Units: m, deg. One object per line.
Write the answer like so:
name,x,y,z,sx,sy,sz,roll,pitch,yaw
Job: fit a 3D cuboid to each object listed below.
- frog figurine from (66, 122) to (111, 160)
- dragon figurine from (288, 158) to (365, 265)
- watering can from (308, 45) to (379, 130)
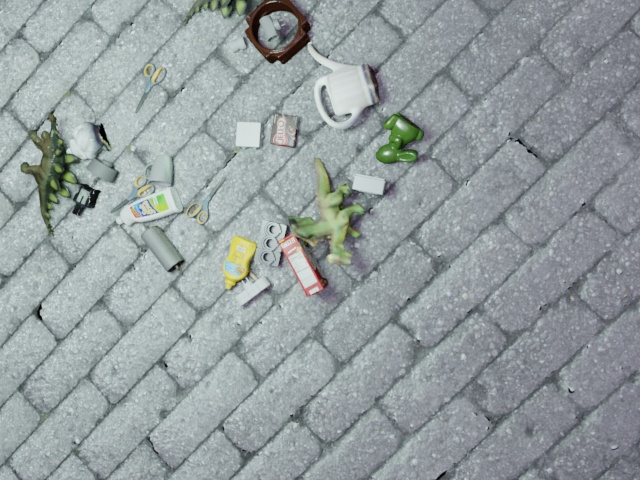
frog figurine,-0.887,-0.365,1.934,0.159,0.124,0.136,-22,107,-3
dragon figurine,0.005,-0.088,1.740,0.245,0.119,0.415,-23,68,-30
watering can,0.081,-0.558,1.799,0.224,0.103,0.351,-15,78,9
